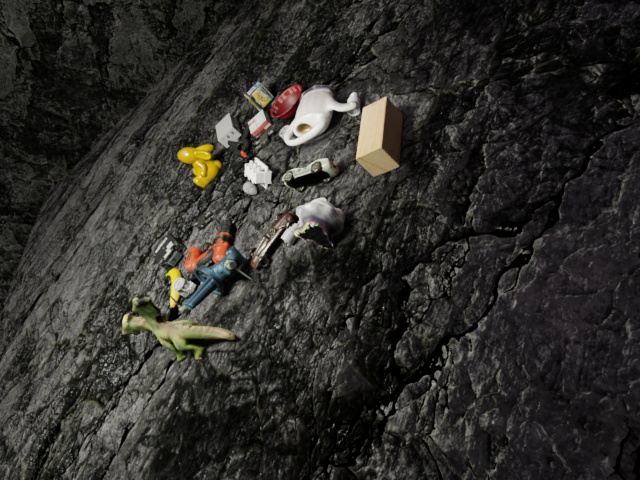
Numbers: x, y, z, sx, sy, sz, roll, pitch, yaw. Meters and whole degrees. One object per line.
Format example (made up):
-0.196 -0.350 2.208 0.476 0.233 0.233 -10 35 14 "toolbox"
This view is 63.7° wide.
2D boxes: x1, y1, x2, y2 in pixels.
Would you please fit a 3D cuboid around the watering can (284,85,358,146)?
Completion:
0.008 -0.440 1.752 0.344 0.103 0.230 -22 44 39 "watering can"

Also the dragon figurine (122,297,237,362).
-0.447 0.247 1.512 0.406 0.239 0.125 -19 41 38 "dragon figurine"

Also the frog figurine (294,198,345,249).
0.004 -0.072 1.429 0.137 0.120 0.163 6 48 12 "frog figurine"
